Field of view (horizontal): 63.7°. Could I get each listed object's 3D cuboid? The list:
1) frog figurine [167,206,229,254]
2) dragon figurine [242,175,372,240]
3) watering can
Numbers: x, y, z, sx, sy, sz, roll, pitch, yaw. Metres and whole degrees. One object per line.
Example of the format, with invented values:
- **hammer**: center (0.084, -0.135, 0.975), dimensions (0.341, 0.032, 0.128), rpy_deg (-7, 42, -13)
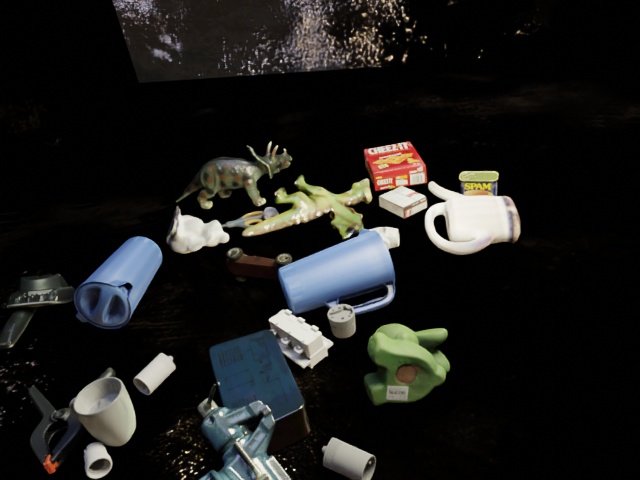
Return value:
- **frog figurine**: center (-0.341, -0.012, 1.445), dimensions (0.159, 0.121, 0.139), rpy_deg (19, 12, -22)
- **dragon figurine**: center (0.004, -0.072, 1.424), dimensions (0.244, 0.119, 0.417), rpy_deg (20, 43, 29)
- **watering can**: center (0.377, -0.073, 1.302), dimensions (0.224, 0.102, 0.355), rpy_deg (-3, 32, 10)
